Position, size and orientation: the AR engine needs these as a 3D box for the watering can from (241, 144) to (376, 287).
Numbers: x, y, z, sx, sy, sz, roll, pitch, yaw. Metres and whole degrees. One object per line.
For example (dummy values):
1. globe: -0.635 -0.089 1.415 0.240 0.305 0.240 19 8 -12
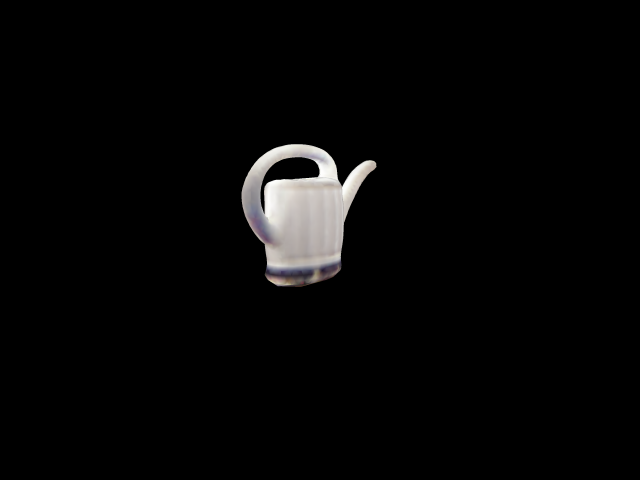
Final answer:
1. watering can: 0.003 -0.043 0.850 0.104 0.223 0.349 3 7 37
